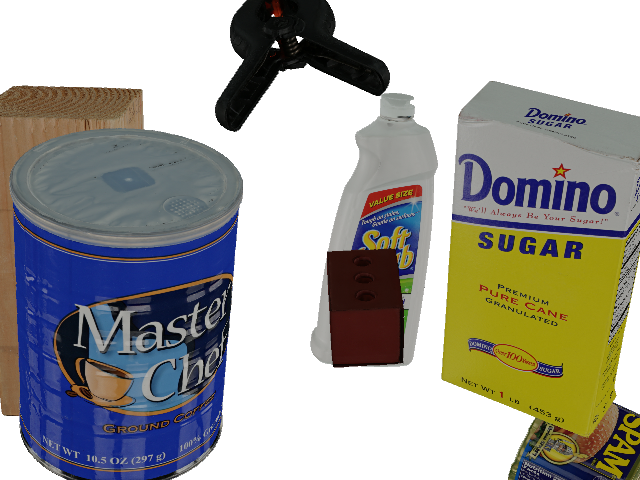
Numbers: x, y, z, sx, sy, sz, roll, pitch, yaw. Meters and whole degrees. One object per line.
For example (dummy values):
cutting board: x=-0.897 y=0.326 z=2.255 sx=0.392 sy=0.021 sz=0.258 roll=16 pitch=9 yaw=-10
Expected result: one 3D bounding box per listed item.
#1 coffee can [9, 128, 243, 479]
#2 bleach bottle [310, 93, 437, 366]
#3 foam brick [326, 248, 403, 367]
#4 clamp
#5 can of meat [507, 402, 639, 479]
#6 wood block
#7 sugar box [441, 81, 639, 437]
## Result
coffee can: x=-0.093 y=0.031 z=0.509 sx=0.102 sy=0.140 sz=0.103 roll=5 pitch=30 yaw=-3
bleach bottle: x=0.051 y=-0.010 z=0.983 sx=0.102 sy=0.251 sz=0.068 roll=3 pitch=19 yaw=-5
foam brick: x=0.032 y=0.047 z=0.771 sx=0.053 sy=0.051 sz=0.078 roll=-3 pitch=32 yaw=0
clamp: x=-0.014 y=-0.142 z=0.773 sx=0.120 sy=0.039 sz=0.171 roll=-4 pitch=44 yaw=2
can of meat: x=0.198 y=0.159 z=0.793 sx=0.084 sy=0.057 sz=0.101 roll=24 pitch=41 yaw=24
wood block: x=-0.167 y=0.007 z=0.715 sx=0.091 sy=0.206 sz=0.090 roll=2 pitch=20 yaw=1
sugar box: x=0.115 y=0.013 z=0.555 sx=0.093 sy=0.176 sz=0.048 roll=19 pitch=42 yaw=27
